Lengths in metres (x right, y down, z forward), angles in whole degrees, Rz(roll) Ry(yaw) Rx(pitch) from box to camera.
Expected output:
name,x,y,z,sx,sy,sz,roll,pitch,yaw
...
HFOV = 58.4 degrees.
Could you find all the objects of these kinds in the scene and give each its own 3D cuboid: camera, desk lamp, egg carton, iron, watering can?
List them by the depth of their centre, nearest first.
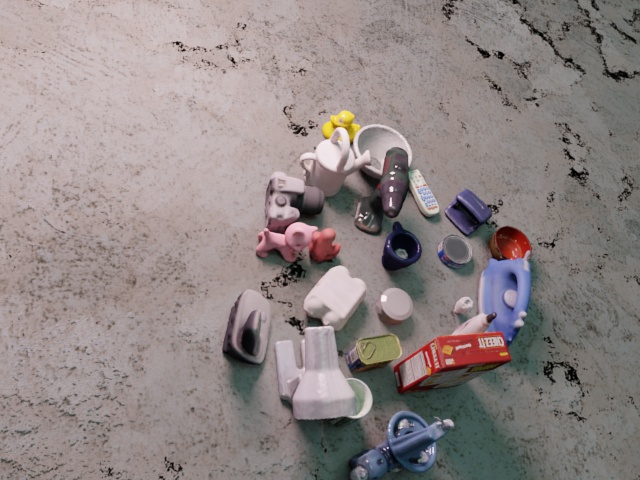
name,x,y,z,sx,sy,sz,roll,pitch,yaw
desk lamp,-0.015,0.265,1.122,0.118,0.213,0.203,-1,63,-20
egg carton,0.035,0.131,1.300,0.107,0.069,0.150,37,57,3
camera,-0.058,-0.091,1.369,0.137,0.100,0.143,7,60,-15
iron,0.470,0.153,1.399,0.119,0.141,0.258,18,58,-9
watering can,0.041,-0.200,1.409,0.173,0.194,0.101,-21,71,-28

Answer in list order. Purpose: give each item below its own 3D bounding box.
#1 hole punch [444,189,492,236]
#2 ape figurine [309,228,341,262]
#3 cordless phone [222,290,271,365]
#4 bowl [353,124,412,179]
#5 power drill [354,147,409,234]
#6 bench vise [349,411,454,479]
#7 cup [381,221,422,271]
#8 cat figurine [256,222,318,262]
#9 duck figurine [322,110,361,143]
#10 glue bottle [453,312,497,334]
name,x,y,z,sx,sy,sz,roll,pitch,yaw
hole punch,0.406,-0.087,1.538,0.101,0.091,0.108,-37,79,-31
ape figurine,0.012,0.005,1.347,0.078,0.092,0.076,46,58,9
cordless phone,-0.132,0.160,1.155,0.094,0.185,0.147,11,59,-13
bowl,0.157,-0.223,1.534,0.168,0.074,0.167,9,60,-15
power drill,0.156,-0.105,1.389,0.076,0.208,0.229,19,58,-9
bench vise,0.164,0.412,1.101,0.121,0.219,0.208,44,58,8
cup,0.185,0.023,1.397,0.092,0.095,0.117,-2,63,-20
cat figurine,-0.073,-0.005,1.307,0.128,0.117,0.067,8,60,-15
duck figurine,0.066,-0.311,1.543,0.105,0.086,0.077,3,62,-18
glue bottle,0.357,0.201,1.313,0.037,0.173,0.078,41,57,6
